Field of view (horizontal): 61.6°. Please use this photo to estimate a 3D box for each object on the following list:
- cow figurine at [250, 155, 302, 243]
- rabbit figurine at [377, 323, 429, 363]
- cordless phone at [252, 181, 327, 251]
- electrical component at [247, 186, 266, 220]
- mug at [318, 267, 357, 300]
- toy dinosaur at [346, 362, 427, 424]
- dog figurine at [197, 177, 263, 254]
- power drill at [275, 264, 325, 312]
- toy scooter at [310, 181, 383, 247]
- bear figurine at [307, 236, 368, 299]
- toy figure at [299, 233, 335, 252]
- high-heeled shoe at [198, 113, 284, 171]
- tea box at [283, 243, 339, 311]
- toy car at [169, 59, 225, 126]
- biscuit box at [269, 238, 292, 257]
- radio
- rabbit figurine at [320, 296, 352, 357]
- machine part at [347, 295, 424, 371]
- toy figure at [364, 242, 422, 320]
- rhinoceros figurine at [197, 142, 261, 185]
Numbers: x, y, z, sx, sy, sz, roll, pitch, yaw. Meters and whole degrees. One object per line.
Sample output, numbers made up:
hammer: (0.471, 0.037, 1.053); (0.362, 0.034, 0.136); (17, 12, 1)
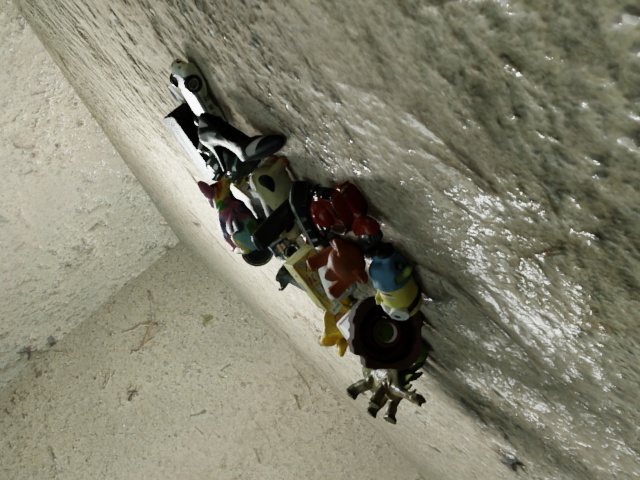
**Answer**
cow figurine: (-0.095, -0.081, 1.221); (0.086, 0.127, 0.194); (29, 153, 54)
rabbit figurine: (0.180, 0.256, 1.329); (0.170, 0.121, 0.159); (32, 156, 1)
cordless phone: (-0.056, -0.022, 1.157); (0.089, 0.184, 0.146); (26, 153, 41)
electrical component: (-0.108, -0.086, 1.333); (0.115, 0.058, 0.134); (15, 140, 52)
mug: (0.041, 0.090, 1.355); (0.107, 0.081, 0.110); (63, 162, -17)
toy dinosaur: (0.176, 0.379, 1.463); (0.105, 0.198, 0.471); (49, 163, -9)
dog figurine: (-0.232, -0.077, 1.421); (0.219, 0.108, 0.192); (62, 160, -15)
power drill: (-0.031, 0.158, 1.638); (0.208, 0.086, 0.231); (29, 153, 26)
toy scooter: (0.037, -0.064, 1.025); (0.184, 0.075, 0.135); (25, 153, 45)
bear figurine: (0.040, 0.060, 1.133); (0.120, 0.132, 0.196); (51, -170, -1)
toy figure: (-0.003, -0.003, 1.286); (0.155, 0.058, 0.064); (37, 173, 29)
high-heeled shoe: (-0.175, -0.238, 1.167); (0.249, 0.086, 0.145); (-12, 97, 42)
tea box: (-0.008, 0.099, 1.464); (0.169, 0.098, 0.068); (55, 162, -19)
toy car: (-0.282, -0.327, 1.253); (0.074, 0.056, 0.201); (26, 155, 38)
biscuit box: (-0.171, -0.041, 1.580); (0.203, 0.059, 0.062); (45, 172, 30)
radio: (-0.330, -0.264, 1.487); (0.131, 0.073, 0.229); (22, 148, 57)
rabbit figurine: (0.080, 0.253, 1.551); (0.122, 0.162, 0.173); (26, 173, 26)
machine part: (0.144, 0.203, 1.192); (0.179, 0.179, 0.056); (49, 167, -5)
toy figure: (0.151, 0.082, 1.066); (0.082, 0.089, 0.180); (46, 161, 60)
rhinoceros figurine: (-0.233, -0.199, 1.333); (0.191, 0.073, 0.112); (23, 114, 33)
